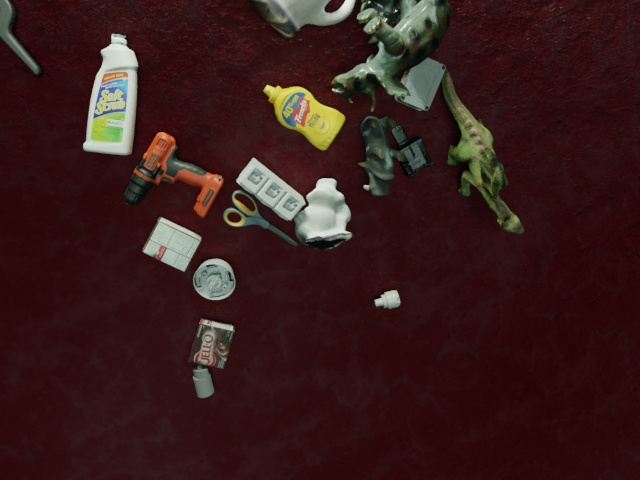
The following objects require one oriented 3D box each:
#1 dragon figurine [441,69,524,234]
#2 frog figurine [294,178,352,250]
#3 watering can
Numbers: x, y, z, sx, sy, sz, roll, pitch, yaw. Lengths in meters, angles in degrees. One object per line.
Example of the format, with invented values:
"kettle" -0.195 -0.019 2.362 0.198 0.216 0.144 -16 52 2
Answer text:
"dragon figurine" 0.371 -0.193 1.170 0.122 0.246 0.405 -26 108 5
"frog figurine" 0.004 -0.062 1.233 0.137 0.121 0.162 -12 70 4
"watering can" -0.072 -0.578 1.069 0.224 0.106 0.343 -45 120 4
